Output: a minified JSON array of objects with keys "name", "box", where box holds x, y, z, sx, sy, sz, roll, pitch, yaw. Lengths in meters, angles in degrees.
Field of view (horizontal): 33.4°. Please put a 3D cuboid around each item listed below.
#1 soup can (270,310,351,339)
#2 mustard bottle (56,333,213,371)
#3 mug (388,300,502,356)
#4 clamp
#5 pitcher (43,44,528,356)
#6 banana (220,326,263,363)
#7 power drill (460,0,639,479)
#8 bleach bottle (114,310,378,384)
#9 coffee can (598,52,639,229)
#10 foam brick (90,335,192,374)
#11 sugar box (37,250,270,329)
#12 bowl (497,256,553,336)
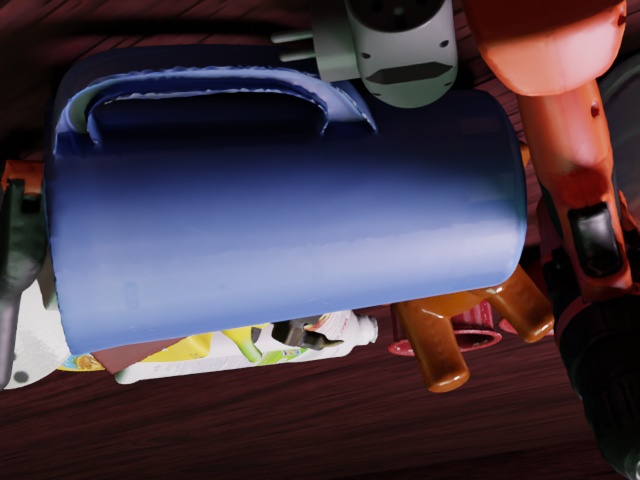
[{"name":"soup can","box":[-0.013,0.050,0.885,0.068,0.068,0.102,-7,164,8]},{"name":"mustard bottle","box":[-0.194,0.072,0.908,0.192,0.058,0.096,-9,138,16]},{"name":"mug","box":[0.091,0.045,0.871,0.093,0.081,0.117,-17,160,35]},{"name":"clamp","box":[-0.192,0.016,0.643,0.039,0.120,0.172,-9,160,-32]},{"name":"pitcher","box":[-0.021,-0.024,0.557,0.242,0.145,0.149,-6,-178,-8]},{"name":"banana","box":[-0.022,-0.002,0.675,0.069,0.037,0.198,20,125,-28]},{"name":"power drill","box":[0.106,-0.019,0.434,0.057,0.184,0.187,-14,123,9]},{"name":"bleach bottle","box":[-0.069,0.094,1.030,0.250,0.068,0.103,-1,164,-19]},{"name":"coffee can","box":[0.216,-0.039,0.589,0.103,0.103,0.140,-17,160,35]},{"name":"foam brick","box":[-0.112,0.036,0.660,0.078,0.053,0.051,-26,142,3]},{"name":"sugar box","box":[-0.092,0.011,0.724,0.175,0.048,0.093,11,129,-36]},{"name":"bowl","box":[0.236,0.042,0.948,0.162,0.055,0.162,-4,163,-1]}]
